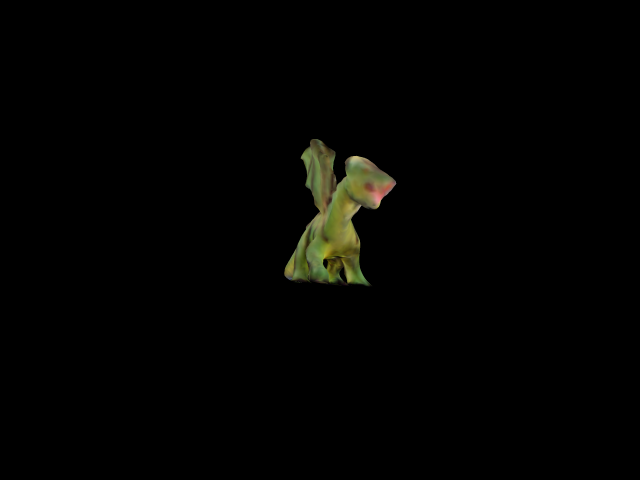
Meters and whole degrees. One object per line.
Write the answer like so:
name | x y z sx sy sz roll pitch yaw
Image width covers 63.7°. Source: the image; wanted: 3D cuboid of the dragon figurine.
dragon figurine | 0.003 -0.043 0.850 0.122 0.243 0.409 2 -3 -24
